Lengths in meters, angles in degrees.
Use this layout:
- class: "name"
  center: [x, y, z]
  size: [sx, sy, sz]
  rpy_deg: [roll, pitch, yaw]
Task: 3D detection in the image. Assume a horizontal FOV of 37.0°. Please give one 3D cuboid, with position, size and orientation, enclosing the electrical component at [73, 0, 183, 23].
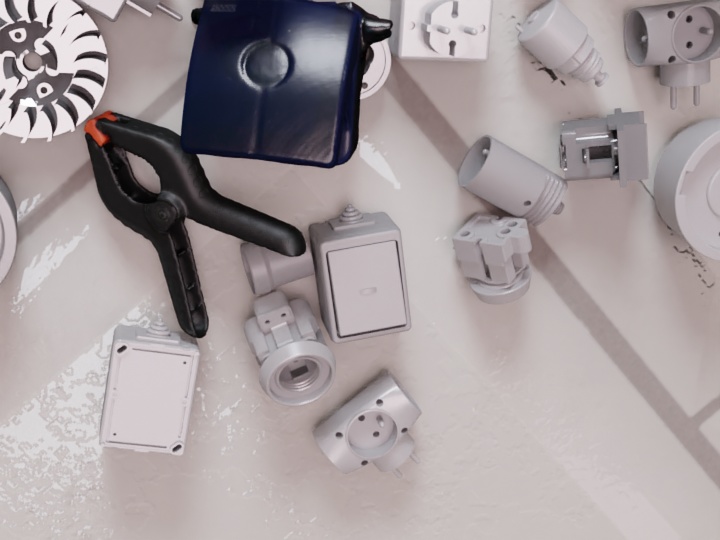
- class: "electrical component"
  center: [-0.147, -0.194, 0.712]
  size: [0.077, 0.047, 0.065]
  rpy_deg: [28, 100, -18]

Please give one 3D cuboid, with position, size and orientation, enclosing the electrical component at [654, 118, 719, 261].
- class: "electrical component"
  center: [0.280, -0.066, 0.830]
  size: [0.108, 0.060, 0.108]
  rpy_deg: [-3, 108, -10]

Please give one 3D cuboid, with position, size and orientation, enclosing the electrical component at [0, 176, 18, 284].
- class: "electrical component"
  center: [-0.285, -0.031, 0.729]
  size: [0.108, 0.060, 0.108]
  rpy_deg: [-3, 108, -10]

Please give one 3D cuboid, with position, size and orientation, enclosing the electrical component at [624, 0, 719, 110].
- class: "electrical component"
  center: [0.242, -0.160, 0.801]
  size: [0.077, 0.044, 0.079]
  rpy_deg: [-10, 109, -8]

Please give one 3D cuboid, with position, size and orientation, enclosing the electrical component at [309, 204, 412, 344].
- class: "electrical component"
  center: [0.000, 0.000, 0.795]
  size: [0.062, 0.061, 0.096]
  rpy_deg: [-10, 109, -8]

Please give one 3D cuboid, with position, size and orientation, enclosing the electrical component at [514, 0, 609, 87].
- class: "electrical component"
  center: [0.151, -0.162, 0.785]
  size: [0.078, 0.040, 0.040]
  rpy_deg: [37, 97, -19]

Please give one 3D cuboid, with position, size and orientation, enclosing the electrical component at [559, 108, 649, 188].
- class: "electrical component"
  center: [0.181, -0.091, 0.799]
  size: [0.064, 0.081, 0.042]
  rpy_deg: [-2, 109, 13]

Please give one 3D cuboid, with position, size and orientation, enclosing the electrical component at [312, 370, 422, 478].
- class: "electrical component"
  center: [0.017, 0.132, 0.849]
  size: [0.077, 0.044, 0.079]
  rpy_deg: [-39, 110, 2]

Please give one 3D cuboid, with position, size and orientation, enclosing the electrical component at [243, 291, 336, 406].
- class: "electrical component"
  center: [-0.050, 0.063, 0.794]
  size: [0.058, 0.057, 0.078]
  rpy_deg: [-23, 131, -3]

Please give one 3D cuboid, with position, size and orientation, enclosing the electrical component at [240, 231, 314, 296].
- class: "electrical component"
  center: [-0.061, -0.006, 0.793]
  size: [0.046, 0.040, 0.040]
  rpy_deg: [-16, 110, -11]

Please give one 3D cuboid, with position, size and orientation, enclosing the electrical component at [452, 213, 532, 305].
- class: "electrical component"
  center: [0.103, -0.008, 0.816]
  size: [0.048, 0.066, 0.055]
  rpy_deg: [-44, 130, -37]

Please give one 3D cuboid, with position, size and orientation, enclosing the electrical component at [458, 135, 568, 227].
- class: "electrical component"
  center: [0.119, -0.063, 0.808]
  size: [0.081, 0.043, 0.043]
  rpy_deg: [27, 100, -18]

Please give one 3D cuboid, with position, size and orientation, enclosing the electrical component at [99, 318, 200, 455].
- class: "electrical component"
  center: [-0.155, 0.080, 0.793]
  size: [0.062, 0.061, 0.096]
  rpy_deg: [8, 99, -14]

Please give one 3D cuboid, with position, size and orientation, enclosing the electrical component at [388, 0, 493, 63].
- class: "electrical component"
  center: [0.060, -0.168, 0.745]
  size: [0.066, 0.076, 0.047]
  rpy_deg: [0, 107, -11]
